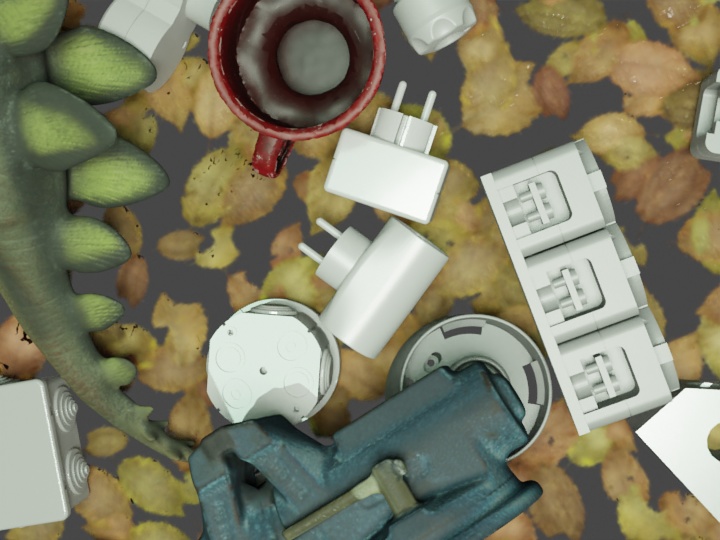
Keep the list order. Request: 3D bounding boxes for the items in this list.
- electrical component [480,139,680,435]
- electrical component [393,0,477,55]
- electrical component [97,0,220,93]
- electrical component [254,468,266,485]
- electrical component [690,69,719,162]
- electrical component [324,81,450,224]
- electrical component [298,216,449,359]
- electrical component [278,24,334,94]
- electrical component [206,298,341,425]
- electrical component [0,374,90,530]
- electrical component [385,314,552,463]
[{"bbox_3d":[0.125,0.007,0.616,0.062,0.089,0.150,-21,90,7],"label":"electrical component"},{"bbox_3d":[0.039,-0.164,0.643,0.043,0.043,0.062,-29,87,7],"label":"electrical component"},{"bbox_3d":[-0.097,-0.169,0.654,0.074,0.052,0.138,30,96,5],"label":"electrical component"},{"bbox_3d":[-0.032,0.158,0.658,0.050,0.056,0.089,-30,89,7],"label":"electrical component"},{"bbox_3d":[0.241,-0.083,0.616,0.089,0.056,0.050,10,93,6],"label":"electrical component"},{"bbox_3d":[0.023,-0.074,0.646,0.066,0.047,0.076,19,95,4],"label":"electrical component"},{"bbox_3d":[0.000,0.000,0.654,0.079,0.044,0.077,36,96,4],"label":"electrical component"},{"bbox_3d":[-0.031,-0.128,0.654,0.081,0.042,0.063,-10,95,8],"label":"electrical component"},{"bbox_3d":[-0.054,0.059,0.659,0.080,0.051,0.080,0,92,7],"label":"electrical component"},{"bbox_3d":[-0.226,0.116,0.683,0.100,0.048,0.099,-10,91,7],"label":"electrical component"},{"bbox_3d":[0.066,0.075,0.651,0.099,0.064,0.099,0,81,-2],"label":"electrical component"}]
